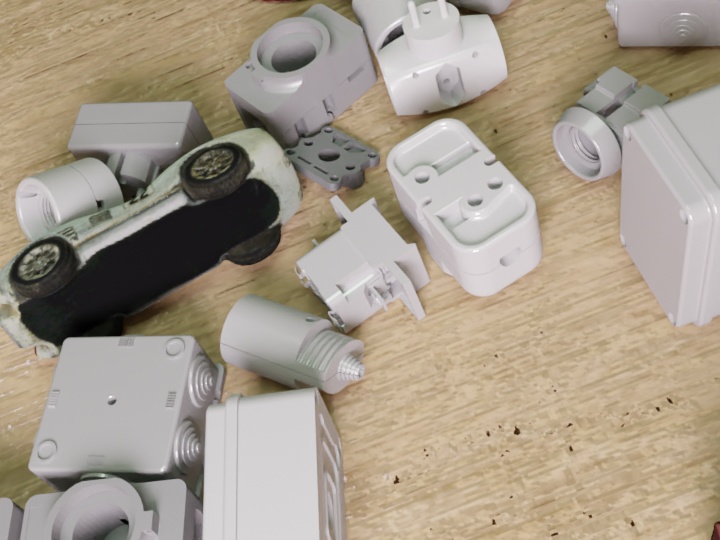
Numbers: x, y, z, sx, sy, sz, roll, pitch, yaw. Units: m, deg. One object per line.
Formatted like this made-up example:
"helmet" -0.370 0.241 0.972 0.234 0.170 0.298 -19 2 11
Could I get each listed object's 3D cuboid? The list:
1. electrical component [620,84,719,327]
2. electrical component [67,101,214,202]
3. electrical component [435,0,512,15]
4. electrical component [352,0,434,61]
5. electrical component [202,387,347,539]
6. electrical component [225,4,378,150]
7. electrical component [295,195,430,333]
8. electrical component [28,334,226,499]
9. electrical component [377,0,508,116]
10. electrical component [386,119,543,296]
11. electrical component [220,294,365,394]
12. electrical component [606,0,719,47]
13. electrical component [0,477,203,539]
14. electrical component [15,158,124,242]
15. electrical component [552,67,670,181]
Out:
"electrical component" 0.179 -0.031 0.565 0.057 0.113 0.078 -21 54 -2
"electrical component" -0.150 -0.069 0.720 0.083 0.047 0.075 1 61 16
"electrical component" 0.095 -0.228 0.753 0.059 0.053 0.095 21 65 26
"electrical component" 0.028 -0.171 0.735 0.055 0.055 0.047 -20 58 2
"electrical component" -0.042 0.125 0.544 0.057 0.078 0.113 -8 56 7
"electrical component" -0.040 -0.131 0.725 0.089 0.055 0.050 -43 57 -14
"electrical component" 0.000 0.000 0.637 0.064 0.042 0.081 -36 55 -6
"electrical component" -0.132 0.084 0.613 0.100 0.048 0.099 -2 57 15
"electrical component" 0.050 -0.146 0.696 0.077 0.079 0.043 -19 50 3
"electrical component" 0.062 -0.034 0.631 0.054 0.059 0.095 -32 55 -7
"electrical component" -0.034 0.046 0.614 0.081 0.043 0.043 18 64 24
"electrical component" 0.213 -0.191 0.700 0.100 0.048 0.099 3 58 17
"electrical component" -0.174 0.174 0.558 0.186 0.060 0.105 -8 56 10
"electrical component" -0.186 -0.040 0.685 0.055 0.055 0.047 32 36 30
"electrical component" 0.150 -0.086 0.650 0.055 0.048 0.066 -37 55 -19
